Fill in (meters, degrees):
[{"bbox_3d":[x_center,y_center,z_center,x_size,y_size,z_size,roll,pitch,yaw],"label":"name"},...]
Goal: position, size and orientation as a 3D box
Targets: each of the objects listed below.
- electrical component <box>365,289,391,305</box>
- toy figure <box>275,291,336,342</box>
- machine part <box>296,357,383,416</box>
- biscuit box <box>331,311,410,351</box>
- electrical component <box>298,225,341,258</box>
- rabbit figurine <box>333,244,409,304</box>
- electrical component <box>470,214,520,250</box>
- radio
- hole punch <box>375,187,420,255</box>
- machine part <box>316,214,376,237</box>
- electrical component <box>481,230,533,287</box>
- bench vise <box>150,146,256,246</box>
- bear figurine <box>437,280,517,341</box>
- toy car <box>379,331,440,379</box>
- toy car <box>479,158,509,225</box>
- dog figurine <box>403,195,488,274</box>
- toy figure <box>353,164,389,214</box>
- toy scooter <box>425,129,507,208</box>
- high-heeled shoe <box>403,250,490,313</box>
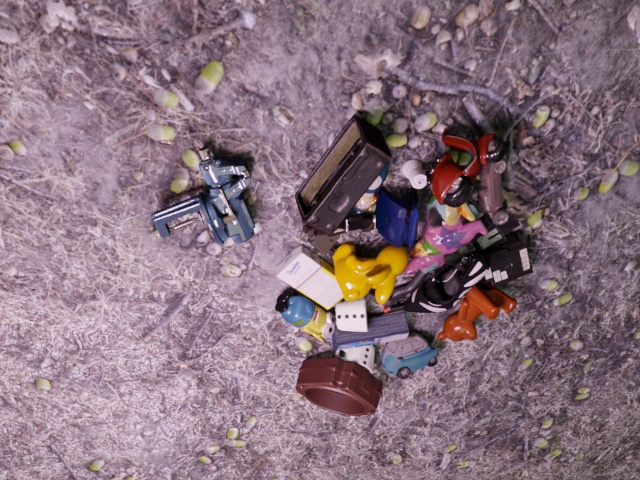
[{"bbox_3d":[0.131,0.132,1.348,0.094,0.063,0.021,20,120,-20],"label":"electrical component"},{"bbox_3d":[-0.036,0.188,1.347,0.180,0.089,0.082,33,82,-31],"label":"toy figure"},{"bbox_3d":[0.051,0.402,1.460,0.202,0.087,0.200,-14,135,42],"label":"machine part"},{"bbox_3d":[0.129,0.240,1.416,0.203,0.063,0.059,-9,151,-3],"label":"biscuit box"},{"bbox_3d":[-0.001,-0.004,1.246,0.102,0.045,0.078,37,84,-32],"label":"electrical component"},{"bbox_3d":[0.124,0.065,1.240,0.173,0.162,0.121,-24,115,14],"label":"rabbit figurine"},{"bbox_3d":[0.414,-0.025,1.293,0.119,0.048,0.074,-38,123,16],"label":"electrical component"},{"bbox_3d":[0.044,-0.129,1.108,0.073,0.131,0.229,24,118,-26],"label":"radio"},{"bbox_3d":[0.173,-0.052,1.199,0.092,0.116,0.142,4,124,-3],"label":"hole punch"},{"bbox_3d":[0.064,-0.031,1.207,0.139,0.039,0.084,-8,171,-32],"label":"machine part"},{"bbox_3d":[0.456,0.051,1.348,0.134,0.058,0.114,-20,124,5],"label":"electrical component"},{"bbox_3d":[-0.246,-0.071,1.110,0.241,0.129,0.223,-22,127,-2],"label":"bench vise"},{"bbox_3d":[0.402,0.207,1.409,0.120,0.132,0.195,-4,124,-41],"label":"bear figurine"},{"bbox_3d":[0.240,0.302,1.466,0.162,0.109,0.102,-16,108,-9],"label":"toy car"},{"bbox_3d":[0.379,-0.120,1.195,0.053,0.089,0.201,-18,127,-3],"label":"toy car"},{"bbox_3d":[0.263,-0.016,1.242,0.219,0.109,0.191,-36,124,19],"label":"dog figurine"},{"bbox_3d":[0.104,-0.116,1.175,0.064,0.058,0.154,30,125,16],"label":"toy figure"},{"bbox_3d":[0.282,-0.162,1.115,0.184,0.135,0.075,-49,152,-1],"label":"toy scooter"},{"bbox_3d":[0.286,0.103,1.254,0.249,0.086,0.145,-33,152,18],"label":"high-heeled shoe"}]
